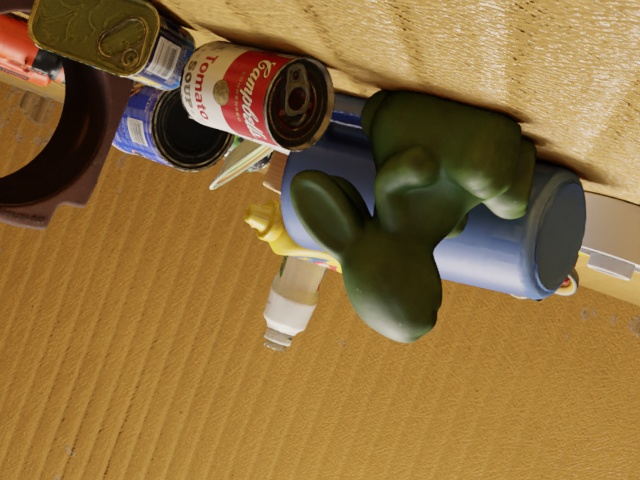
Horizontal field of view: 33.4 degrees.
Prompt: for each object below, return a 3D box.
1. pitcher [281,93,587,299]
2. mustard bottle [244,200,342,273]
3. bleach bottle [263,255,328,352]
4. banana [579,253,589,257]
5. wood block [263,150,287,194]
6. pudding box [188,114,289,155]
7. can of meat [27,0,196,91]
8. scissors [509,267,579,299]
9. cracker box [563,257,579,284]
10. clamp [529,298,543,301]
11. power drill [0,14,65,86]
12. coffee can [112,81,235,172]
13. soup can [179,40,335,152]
[{"bbox_3d":[0.092,-0.037,0.903,0.243,0.145,0.149,16,-170,35],"label":"pitcher"},{"bbox_3d":[0.009,0.002,1.082,0.191,0.058,0.096,21,-179,-28],"label":"mustard bottle"},{"bbox_3d":[-0.008,0.001,1.187,0.068,0.251,0.102,20,180,-2],"label":"bleach bottle"},{"bbox_3d":[0.281,-0.008,1.299,0.198,0.037,0.069,20,169,34],"label":"banana"},{"bbox_3d":[0.061,-0.059,1.077,0.206,0.091,0.090,20,180,13],"label":"wood block"},{"bbox_3d":[-0.063,-0.122,0.982,0.113,0.039,0.090,22,167,-5],"label":"pudding box"},{"bbox_3d":[-0.153,-0.153,0.807,0.102,0.057,0.084,21,-177,15],"label":"can of meat"},{"bbox_3d":[0.225,0.003,1.110,0.096,0.016,0.202,11,146,16],"label":"scissors"},{"bbox_3d":[0.273,0.006,1.477,0.164,0.072,0.213,20,-179,15],"label":"cracker box"},{"bbox_3d":[0.188,-0.025,1.156,0.210,0.036,0.165,32,146,1],"label":"clamp"},{"bbox_3d":[-0.335,-0.221,1.290,0.184,0.057,0.188,24,176,-26],"label":"power drill"},{"bbox_3d":[-0.169,-0.135,1.169,0.102,0.103,0.141,19,180,-36],"label":"coffee can"},{"bbox_3d":[-0.048,-0.109,0.792,0.102,0.068,0.068,20,-179,43],"label":"soup can"}]
